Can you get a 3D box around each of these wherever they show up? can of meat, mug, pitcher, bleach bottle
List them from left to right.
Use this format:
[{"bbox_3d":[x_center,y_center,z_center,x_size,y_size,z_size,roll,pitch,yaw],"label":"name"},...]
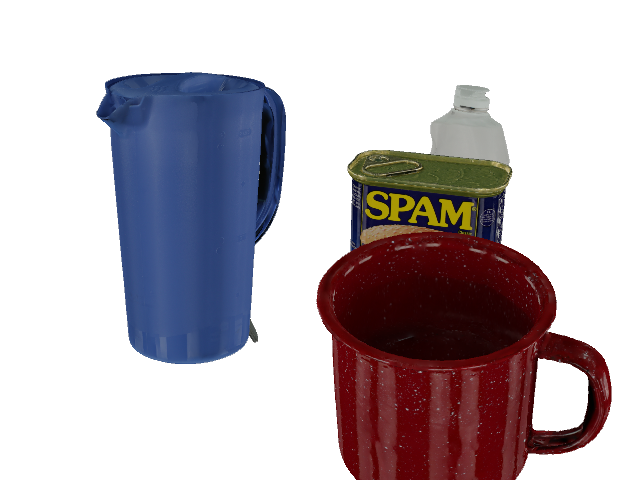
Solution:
[{"bbox_3d":[-0.107,-0.024,0.931,0.149,0.243,0.145,1,17,0],"label":"pitcher"},{"bbox_3d":[0.068,-0.008,0.691,0.102,0.084,0.057,7,24,15],"label":"can of meat"},{"bbox_3d":[0.115,-0.016,0.971,0.103,0.251,0.067,19,21,37],"label":"bleach bottle"},{"bbox_3d":[0.058,0.056,0.433,0.117,0.081,0.093,8,33,17],"label":"mug"}]

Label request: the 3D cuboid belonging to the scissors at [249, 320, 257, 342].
[{"bbox_3d":[-0.114,0.015,1.242,0.016,0.201,0.096,-27,16,41],"label":"scissors"}]
